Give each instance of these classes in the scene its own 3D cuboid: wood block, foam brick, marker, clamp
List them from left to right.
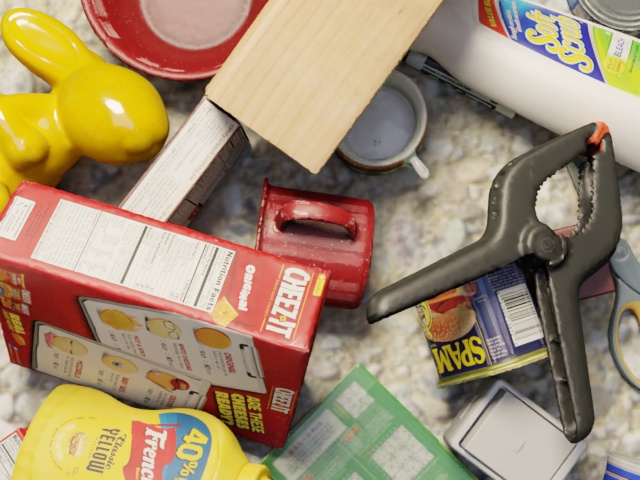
[{"bbox_3d":[0.019,-0.156,0.711,0.090,0.091,0.206,35,96,-11],"label":"wood block"},{"bbox_3d":[0.097,-0.128,0.814,0.121,0.020,0.020,27,87,3],"label":"marker"},{"bbox_3d":[0.149,0.017,0.705,0.164,0.036,0.210,37,72,-3],"label":"clamp"},{"bbox_3d":[0.174,0.019,0.773,0.051,0.078,0.053,-13,86,-1],"label":"foam brick"}]

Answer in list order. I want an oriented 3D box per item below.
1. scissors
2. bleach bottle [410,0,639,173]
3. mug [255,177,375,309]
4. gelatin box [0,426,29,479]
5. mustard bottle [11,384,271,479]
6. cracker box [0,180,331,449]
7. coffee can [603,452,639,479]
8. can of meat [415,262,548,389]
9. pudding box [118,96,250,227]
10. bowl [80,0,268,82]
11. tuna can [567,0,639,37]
[{"bbox_3d":[0.244,0.013,0.802,0.096,0.016,0.202,-10,86,-1],"label":"scissors"},{"bbox_3d":[0.150,-0.131,0.779,0.251,0.068,0.102,23,48,4],"label":"bleach bottle"},{"bbox_3d":[-0.005,0.001,0.762,0.081,0.117,0.093,8,65,-3],"label":"mug"},{"bbox_3d":[-0.235,0.192,0.794,0.089,0.030,0.073,-35,84,0],"label":"gelatin box"},{"bbox_3d":[-0.111,0.161,0.734,0.192,0.058,0.096,8,56,17],"label":"mustard bottle"},{"bbox_3d":[-0.110,0.054,0.731,0.213,0.164,0.072,16,57,2],"label":"cracker box"},{"bbox_3d":[0.234,0.231,0.744,0.103,0.103,0.140,16,86,2],"label":"coffee can"},{"bbox_3d":[0.112,0.054,0.760,0.057,0.102,0.084,-15,82,-25],"label":"can of meat"},{"bbox_3d":[-0.099,-0.046,0.777,0.039,0.090,0.113,36,88,2],"label":"pudding box"},{"bbox_3d":[-0.097,-0.194,0.805,0.162,0.055,0.162,0,86,1],"label":"bowl"},{"bbox_3d":[0.230,-0.196,0.808,0.086,0.034,0.086,0,86,1],"label":"tuna can"}]
